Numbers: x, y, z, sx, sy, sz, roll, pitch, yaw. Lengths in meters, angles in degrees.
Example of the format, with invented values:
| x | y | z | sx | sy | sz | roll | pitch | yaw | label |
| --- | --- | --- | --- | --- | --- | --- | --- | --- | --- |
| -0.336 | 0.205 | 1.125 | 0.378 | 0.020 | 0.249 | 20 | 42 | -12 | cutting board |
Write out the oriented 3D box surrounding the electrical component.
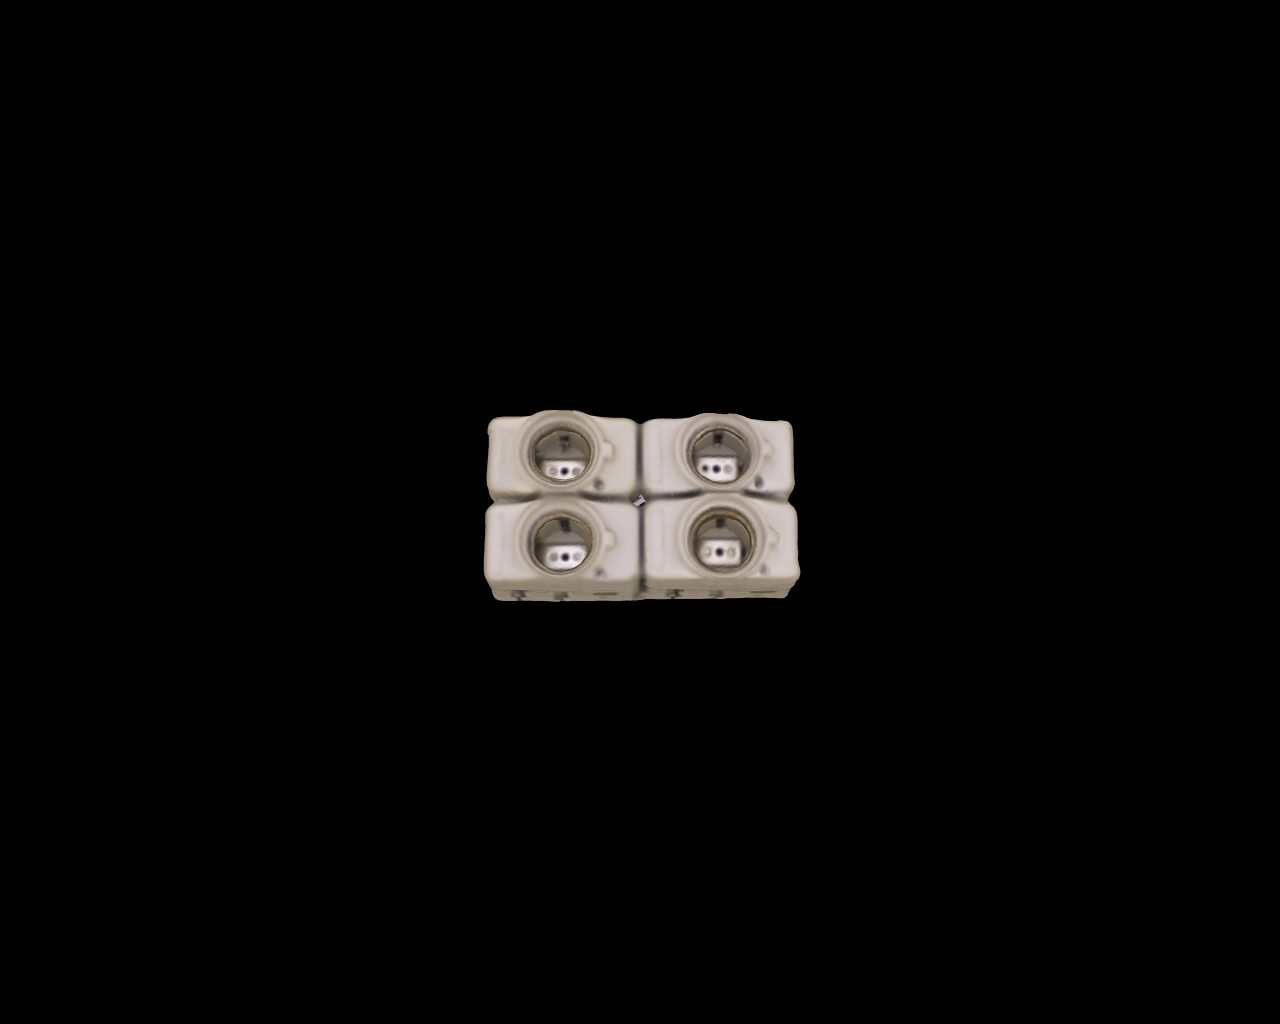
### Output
| x | y | z | sx | sy | sz | roll | pitch | yaw | label |
| --- | --- | --- | --- | --- | --- | --- | --- | --- | --- |
| 0.001 | -0.003 | 0.650 | 0.186 | 0.105 | 0.060 | 0 | -17 | 0 | electrical component |
